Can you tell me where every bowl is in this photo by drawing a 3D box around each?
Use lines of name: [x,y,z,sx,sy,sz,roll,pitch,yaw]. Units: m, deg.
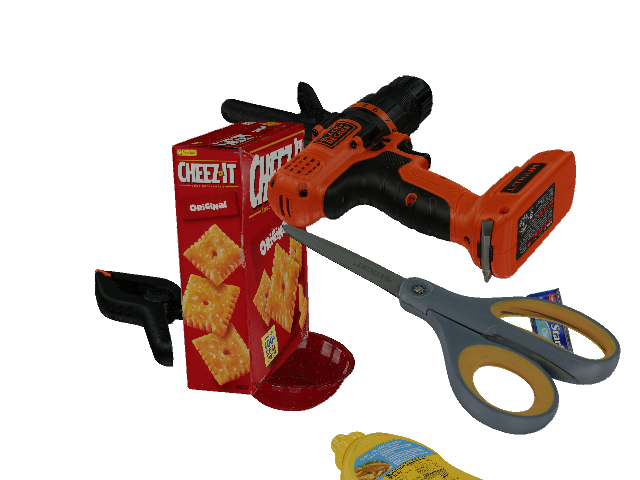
bowl: [-0.038,0.170,1.355,0.162,0.055,0.162,4,21,-2]

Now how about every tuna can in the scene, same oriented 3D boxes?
tuna can: [0.232,0.092,1.071,0.034,0.086,0.086,-12,-3,12]

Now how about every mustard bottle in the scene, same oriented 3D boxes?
mustard bottle: [0.074,0.219,0.953,0.096,0.058,0.192,-20,28,-33]

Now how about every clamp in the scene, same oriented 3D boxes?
clamp: [-0.171,0.074,1.115,0.210,0.036,0.164,16,20,29]
clamp: [-0.021,-0.118,1.109,0.120,0.039,0.172,-19,37,-27]

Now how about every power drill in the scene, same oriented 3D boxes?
power drill: [0.082,-0.051,0.766,0.188,0.057,0.184,19,46,32]

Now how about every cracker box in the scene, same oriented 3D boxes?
cracker box: [-0.064,0.009,0.956,0.072,0.214,0.164,3,14,17]

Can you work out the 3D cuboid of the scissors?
scissors: [0.051,0.043,0.556,0.202,0.016,0.096,15,42,20]
